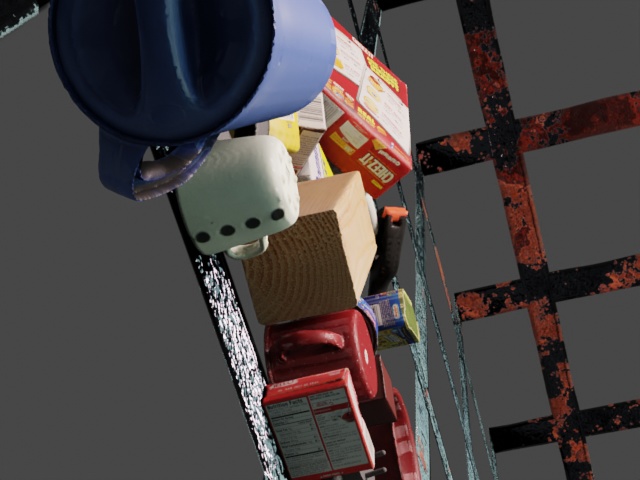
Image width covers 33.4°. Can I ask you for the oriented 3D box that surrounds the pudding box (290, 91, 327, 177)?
[{"bbox_3d":[-0.030,-0.127,1.055,0.090,0.039,0.113,124,-30,-49],"label":"pudding box"}]

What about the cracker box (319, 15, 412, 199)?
[{"bbox_3d":[0.032,-0.171,1.306,0.164,0.072,0.213,39,27,-23],"label":"cracker box"}]

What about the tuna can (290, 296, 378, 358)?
[{"bbox_3d":[0.012,0.089,1.006,0.033,0.086,0.086,-75,150,-72],"label":"tuna can"}]

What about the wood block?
[{"bbox_3d":[-0.007,0.002,0.997,0.206,0.091,0.090,-59,137,-75],"label":"wood block"}]

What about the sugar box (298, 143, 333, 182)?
[{"bbox_3d":[-0.004,-0.046,1.192,0.176,0.048,0.093,67,15,-49],"label":"sugar box"}]

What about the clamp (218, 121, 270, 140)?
[{"bbox_3d":[-0.071,-0.129,0.864,0.120,0.039,0.171,-27,112,-41],"label":"clamp"}]

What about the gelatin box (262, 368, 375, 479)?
[{"bbox_3d":[0.000,0.156,0.892,0.030,0.073,0.089,-81,155,-66],"label":"gelatin box"}]

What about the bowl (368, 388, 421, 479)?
[{"bbox_3d":[0.077,0.255,1.232,0.162,0.055,0.162,-13,90,-80],"label":"bowl"}]

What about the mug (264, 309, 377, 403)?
[{"bbox_3d":[0.000,0.103,0.932,0.117,0.081,0.093,59,21,-59],"label":"mug"}]

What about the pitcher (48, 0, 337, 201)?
[{"bbox_3d":[-0.068,-0.122,0.697,0.145,0.149,0.242,66,15,-1],"label":"pitcher"}]

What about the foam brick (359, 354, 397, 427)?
[{"bbox_3d":[0.031,0.154,1.053,0.051,0.078,0.053,63,16,-50],"label":"foam brick"}]

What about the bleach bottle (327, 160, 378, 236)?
[{"bbox_3d":[0.026,-0.112,1.396,0.251,0.068,0.102,-95,169,-48],"label":"bleach bottle"}]

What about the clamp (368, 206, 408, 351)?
[{"bbox_3d":[0.079,0.037,1.387,0.210,0.036,0.164,107,-18,-57],"label":"clamp"}]

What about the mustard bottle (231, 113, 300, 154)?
[{"bbox_3d":[-0.056,-0.172,0.946,0.096,0.058,0.191,-3,91,-65],"label":"mustard bottle"}]

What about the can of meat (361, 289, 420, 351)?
[{"bbox_3d":[0.073,0.102,1.318,0.102,0.084,0.057,53,27,-65],"label":"can of meat"}]
